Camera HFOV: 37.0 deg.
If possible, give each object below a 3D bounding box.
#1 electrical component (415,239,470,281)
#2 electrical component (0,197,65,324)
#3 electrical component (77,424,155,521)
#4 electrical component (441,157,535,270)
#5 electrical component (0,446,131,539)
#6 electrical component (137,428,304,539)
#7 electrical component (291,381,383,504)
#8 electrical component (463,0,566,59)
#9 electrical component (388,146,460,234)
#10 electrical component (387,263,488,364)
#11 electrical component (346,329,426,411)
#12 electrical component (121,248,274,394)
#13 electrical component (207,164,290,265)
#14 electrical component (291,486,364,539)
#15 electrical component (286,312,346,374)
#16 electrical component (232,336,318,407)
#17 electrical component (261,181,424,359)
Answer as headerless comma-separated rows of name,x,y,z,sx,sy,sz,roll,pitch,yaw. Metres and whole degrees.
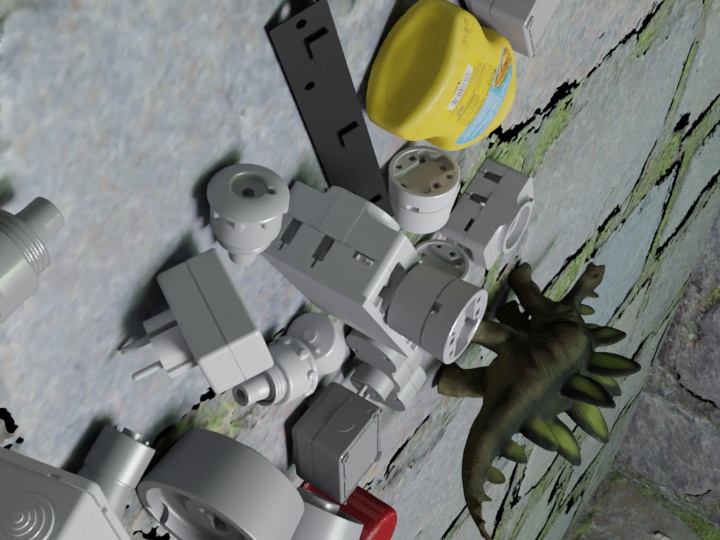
electrical component,0.069,0.008,0.976,0.055,0.055,0.047,-47,158,-33
electrical component,-0.156,-0.006,0.468,0.062,0.043,0.043,-49,155,-30
electrical component,-0.151,0.125,0.641,0.065,0.044,0.044,-62,159,-13
electrical component,0.127,-0.052,1.029,0.089,0.056,0.050,-57,158,-13
electrical component,-0.168,0.130,0.531,0.099,0.100,0.048,85,26,-54
electrical component,-0.089,0.152,0.729,0.060,0.108,0.108,-55,158,-32
electrical component,-0.022,0.151,0.933,0.061,0.061,0.096,-48,154,-32
electrical component,0.118,-0.209,0.825,0.061,0.061,0.096,-62,166,1
electrical component,0.048,-0.062,0.846,0.055,0.055,0.047,-48,158,-32
electrical component,0.051,0.027,0.716,0.055,0.047,0.055,-48,155,-32
electrical component,0.015,0.092,0.957,0.073,0.052,0.138,-54,157,-21
electrical component,-0.101,0.038,0.626,0.077,0.065,0.047,-27,150,-8
electrical component,-0.068,-0.029,0.639,0.048,0.048,0.062,-45,160,-36
electrical component,-0.049,0.220,0.912,0.064,0.099,0.099,-65,159,-8
electrical component,-0.031,0.062,0.834,0.040,0.040,0.078,-57,158,-13
electrical component,-0.064,0.079,0.776,0.062,0.048,0.048,-26,139,-45
electrical component,0.000,0.000,0.761,0.061,0.089,0.150,-59,158,-8
